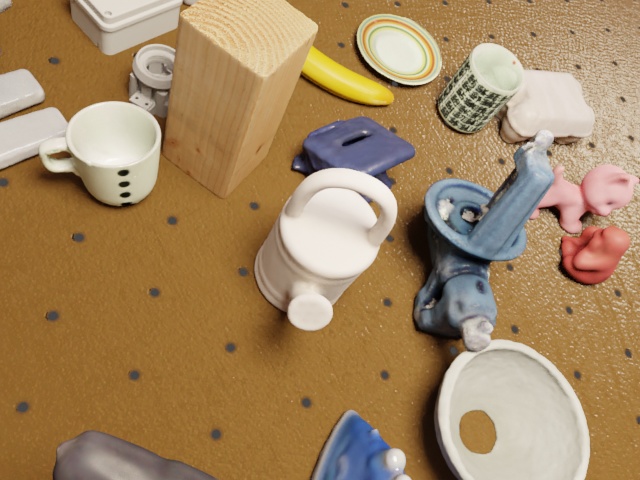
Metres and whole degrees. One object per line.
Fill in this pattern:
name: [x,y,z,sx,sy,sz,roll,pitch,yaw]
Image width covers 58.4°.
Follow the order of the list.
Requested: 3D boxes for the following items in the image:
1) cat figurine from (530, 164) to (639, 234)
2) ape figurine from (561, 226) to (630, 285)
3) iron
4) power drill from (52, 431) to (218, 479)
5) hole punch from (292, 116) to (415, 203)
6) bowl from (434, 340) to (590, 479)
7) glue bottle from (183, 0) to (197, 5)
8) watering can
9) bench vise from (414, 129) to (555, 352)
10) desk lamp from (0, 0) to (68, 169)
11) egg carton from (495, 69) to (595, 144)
cat figurine: [0.347,-0.067,0.750,0.128,0.117,0.067,16,60,-12]
ape figurine: [0.353,0.013,0.727,0.078,0.092,0.076,-25,75,-29]
iron: [0.049,0.258,0.461,0.119,0.141,0.258,7,62,-17]
power drill: [-0.077,0.217,0.396,0.229,0.208,0.076,32,58,-2]
hole punch: [0.038,-0.099,0.668,0.109,0.091,0.101,-28,76,-29]
bowl: [0.181,0.191,0.583,0.168,0.074,0.167,9,62,-16]
glue bottle: [-0.145,-0.374,0.691,0.037,0.173,0.078,-4,66,-22]
watering can: [0.007,0.003,0.544,0.101,0.194,0.173,1,64,-20]
bench vise: [0.182,0.002,0.594,0.122,0.219,0.207,-3,65,-21]
desk lamp: [-0.334,-0.144,0.480,0.204,0.213,0.118,-34,79,-30]
egg carton: [0.323,-0.191,0.833,0.151,0.069,0.107,-4,66,-22]
